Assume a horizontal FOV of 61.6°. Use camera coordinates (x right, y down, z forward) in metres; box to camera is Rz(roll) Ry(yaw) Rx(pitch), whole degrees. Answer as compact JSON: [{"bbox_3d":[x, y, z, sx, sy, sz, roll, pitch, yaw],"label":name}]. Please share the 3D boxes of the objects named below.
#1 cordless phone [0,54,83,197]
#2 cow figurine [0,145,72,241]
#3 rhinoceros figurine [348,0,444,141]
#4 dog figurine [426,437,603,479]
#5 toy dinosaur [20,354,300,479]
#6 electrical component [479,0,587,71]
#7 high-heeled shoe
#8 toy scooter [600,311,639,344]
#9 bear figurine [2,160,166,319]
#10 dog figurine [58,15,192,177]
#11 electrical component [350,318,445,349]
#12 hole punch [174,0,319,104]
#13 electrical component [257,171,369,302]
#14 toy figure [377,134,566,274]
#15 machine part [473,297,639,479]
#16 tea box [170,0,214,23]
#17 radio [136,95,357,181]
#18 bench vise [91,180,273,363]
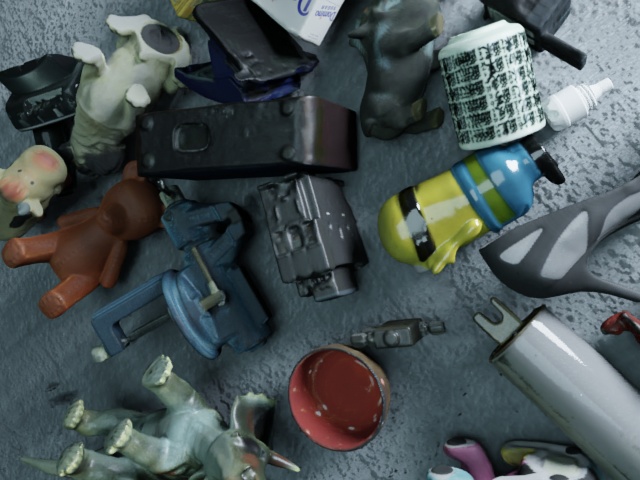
[{"bbox_3d":[-0.361,-0.157,0.756,0.147,0.089,0.184,-8,99,23],"label":"cordless phone"},{"bbox_3d":[-0.398,-0.061,0.711,0.195,0.127,0.085,-32,112,35],"label":"cow figurine"},{"bbox_3d":[0.083,-0.200,0.564,0.112,0.073,0.190,7,96,33],"label":"rhinoceros figurine"},{"bbox_3d":[0.175,0.311,0.515,0.192,0.108,0.219,-3,94,21],"label":"dog figurine"},{"bbox_3d":[-0.197,0.257,0.659,0.405,0.131,0.192,-25,124,38],"label":"toy dinosaur"},{"bbox_3d":[0.207,-0.212,0.504,0.119,0.075,0.047,40,106,22],"label":"electrical component"},{"bbox_3d":[0.249,-0.057,0.470,0.145,0.086,0.248,22,95,12],"label":"high-heeled shoe"},{"bbox_3d":[0.330,0.069,0.458,0.135,0.075,0.183,32,96,39],"label":"toy scooter"},{"bbox_3d":[-0.284,-0.005,0.692,0.196,0.132,0.120,-34,92,26],"label":"bear figurine"},{"bbox_3d":[-0.252,-0.181,0.702,0.121,0.172,0.190,49,141,0],"label":"dog figurine"},{"bbox_3d":[0.083,0.099,0.568,0.094,0.063,0.021,-9,88,22],"label":"electrical component"},{"bbox_3d":[-0.086,-0.196,0.605,0.116,0.142,0.092,47,130,7],"label":"hole punch"},{"bbox_3d":[-0.001,-0.002,0.575,0.058,0.115,0.134,-20,84,26],"label":"electrical component"},{"bbox_3d":[0.142,-0.039,0.532,0.180,0.082,0.089,-37,83,21],"label":"toy figure"},{"bbox_3d":[0.245,0.144,0.494,0.243,0.079,0.079,44,107,17],"label":"machine part"},{"bbox_3d":[-0.112,-0.343,0.620,0.170,0.068,0.098,-31,78,37],"label":"tea box"},{"bbox_3d":[-0.084,-0.107,0.599,0.230,0.131,0.073,-1,93,23],"label":"radio"},{"bbox_3d":[-0.177,0.059,0.638,0.241,0.129,0.223,-30,99,2],"label":"bench vise"}]
